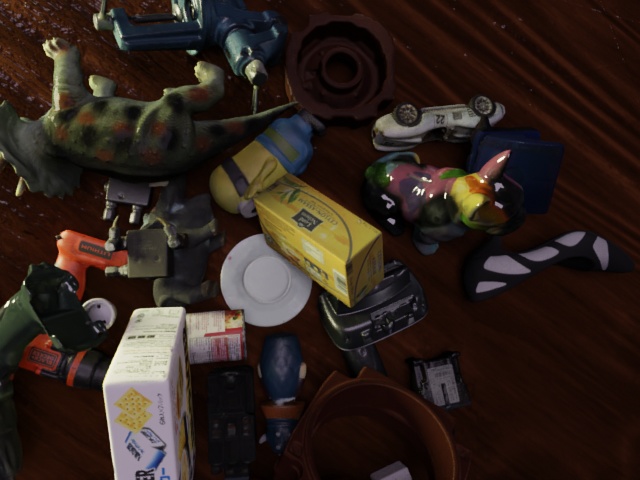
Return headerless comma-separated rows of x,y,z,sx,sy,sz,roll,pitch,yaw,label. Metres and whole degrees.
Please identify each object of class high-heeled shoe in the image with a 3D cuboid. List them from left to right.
0.338,0.054,0.790,0.249,0.086,0.145,18,83,-1,high-heeled shoe

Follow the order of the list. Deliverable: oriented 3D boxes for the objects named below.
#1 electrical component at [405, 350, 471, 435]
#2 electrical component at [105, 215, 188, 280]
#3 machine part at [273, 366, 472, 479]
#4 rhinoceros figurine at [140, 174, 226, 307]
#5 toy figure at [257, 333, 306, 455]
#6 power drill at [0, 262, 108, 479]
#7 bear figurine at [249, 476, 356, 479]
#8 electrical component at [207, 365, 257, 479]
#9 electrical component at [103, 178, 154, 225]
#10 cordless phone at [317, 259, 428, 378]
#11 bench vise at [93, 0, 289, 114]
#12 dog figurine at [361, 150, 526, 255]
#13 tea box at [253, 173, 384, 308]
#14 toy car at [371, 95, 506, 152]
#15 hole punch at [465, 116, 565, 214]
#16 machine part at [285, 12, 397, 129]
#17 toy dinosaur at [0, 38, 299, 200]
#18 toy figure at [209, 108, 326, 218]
0.167,0.219,0.754,0.075,0.048,0.119,-6,81,-9,electrical component
-0.217,0.010,0.665,0.102,0.045,0.078,3,84,3,electrical component
0.064,0.265,0.636,0.201,0.087,0.201,28,41,13,machine part
-0.187,-0.001,0.725,0.112,0.073,0.190,-2,83,3,rhinoceros figurine
-0.049,0.204,0.719,0.058,0.064,0.154,2,85,-47,toy figure
-0.345,0.137,0.610,0.207,0.086,0.232,-33,85,21,power drill
-0.024,0.360,0.672,0.196,0.120,0.132,12,84,-12,bear figurine
-0.109,0.228,0.677,0.058,0.115,0.134,-3,82,-5,electrical component
-0.265,-0.068,0.744,0.063,0.021,0.094,10,81,-6,electrical component
0.090,0.133,0.750,0.147,0.089,0.184,-22,97,-12,cordless phone
-0.174,-0.284,0.731,0.240,0.129,0.223,-16,76,-28,bench vise
0.161,-0.065,0.709,0.191,0.219,0.108,35,75,-3,dog figurine
-0.001,-0.002,0.694,0.068,0.098,0.170,-38,56,-23,tea box
0.176,-0.171,0.799,0.202,0.073,0.056,-8,80,-9,toy car
0.276,-0.099,0.773,0.116,0.092,0.142,-3,121,-12,hole punch
0.029,-0.249,0.799,0.179,0.056,0.179,1,82,-7,machine part
-0.236,-0.132,0.678,0.405,0.131,0.192,5,74,-1,toy dinosaur
-0.073,-0.108,0.750,0.089,0.082,0.180,39,85,26,toy figure
